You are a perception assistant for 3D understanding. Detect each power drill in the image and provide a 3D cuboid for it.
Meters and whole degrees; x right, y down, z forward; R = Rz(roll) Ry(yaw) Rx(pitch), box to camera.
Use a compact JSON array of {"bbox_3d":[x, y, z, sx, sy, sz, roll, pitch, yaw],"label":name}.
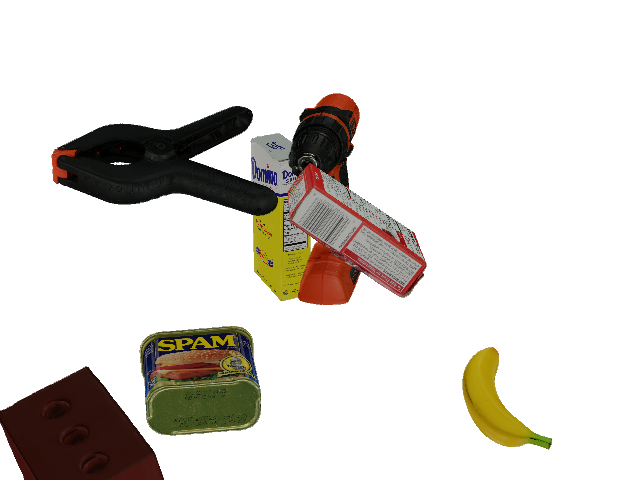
[{"bbox_3d":[0.006,-0.036,1.035,0.057,0.188,0.184,4,23,11],"label":"power drill"}]

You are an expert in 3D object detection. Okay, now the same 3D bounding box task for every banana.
[{"bbox_3d":[0.196,0.179,1.213,0.069,0.037,0.198,10,25,-15],"label":"banana"}]

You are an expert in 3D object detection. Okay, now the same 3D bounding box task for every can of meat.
[{"bbox_3d":[-0.104,0.122,0.925,0.102,0.057,0.084,-4,27,-9],"label":"can of meat"}]

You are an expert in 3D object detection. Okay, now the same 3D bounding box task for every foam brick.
[{"bbox_3d":[-0.116,0.112,0.527,0.052,0.051,0.078,-27,42,-24],"label":"foam brick"}]

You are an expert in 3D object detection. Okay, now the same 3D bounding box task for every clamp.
[{"bbox_3d":[-0.121,-0.068,0.837,0.171,0.039,0.120,5,37,-10],"label":"clamp"}]

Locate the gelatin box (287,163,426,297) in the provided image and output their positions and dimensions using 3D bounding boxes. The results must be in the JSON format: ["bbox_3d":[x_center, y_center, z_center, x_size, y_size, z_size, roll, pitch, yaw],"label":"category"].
[{"bbox_3d":[0.022,-0.007,0.676,0.089,0.030,0.073,34,12,-11],"label":"gelatin box"}]

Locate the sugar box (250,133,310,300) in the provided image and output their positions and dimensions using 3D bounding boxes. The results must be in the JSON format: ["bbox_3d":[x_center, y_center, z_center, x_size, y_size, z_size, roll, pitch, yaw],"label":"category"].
[{"bbox_3d":[-0.047,-0.028,1.252,0.048,0.176,0.093,-13,26,-21],"label":"sugar box"}]
